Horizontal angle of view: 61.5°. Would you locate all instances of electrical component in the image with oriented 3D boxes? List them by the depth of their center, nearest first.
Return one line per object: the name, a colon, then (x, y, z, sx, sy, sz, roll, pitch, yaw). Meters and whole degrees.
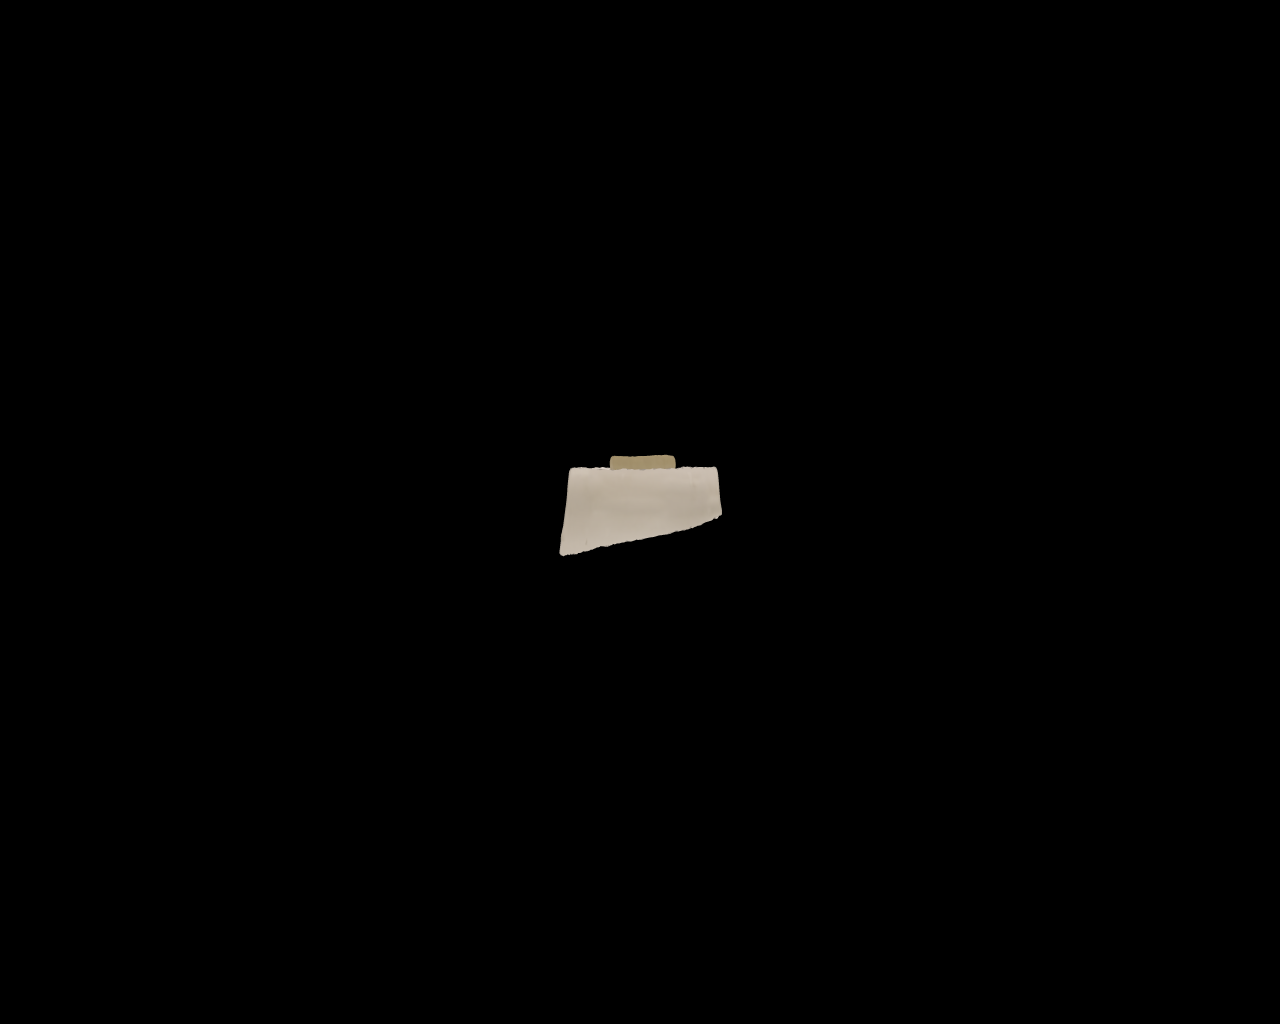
electrical component: (0.001, -0.003, 0.650, 0.099, 0.064, 0.099, 0, 3, 0)
